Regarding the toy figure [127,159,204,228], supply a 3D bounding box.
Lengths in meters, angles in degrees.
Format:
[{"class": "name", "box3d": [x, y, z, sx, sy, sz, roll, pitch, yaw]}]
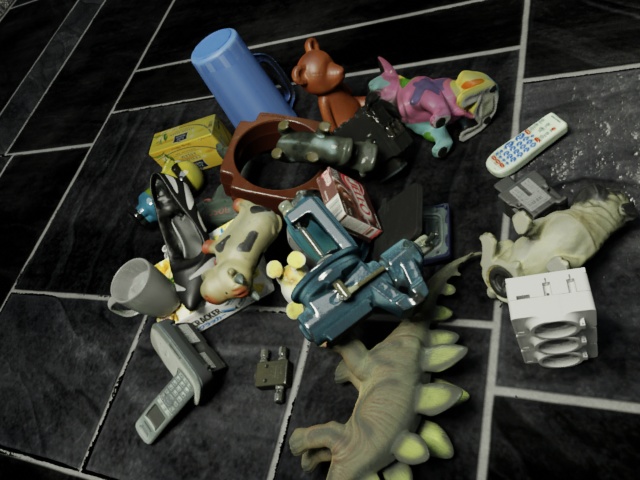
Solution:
[{"class": "toy figure", "box3d": [-0.335, -0.100, 1.190, 0.089, 0.082, 0.180, 35, 71, 20]}]

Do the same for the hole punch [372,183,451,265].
[{"class": "hole punch", "box3d": [0.152, -0.014, 0.880, 0.116, 0.092, 0.142, -32, 44, 47]}]

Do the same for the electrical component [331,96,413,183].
[{"class": "electrical component", "box3d": [0.098, -0.174, 0.973, 0.115, 0.134, 0.058, -33, 7, 46]}]

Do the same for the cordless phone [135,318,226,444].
[{"class": "cordless phone", "box3d": [-0.266, 0.240, 0.914, 0.147, 0.088, 0.184, 45, 101, 21]}]

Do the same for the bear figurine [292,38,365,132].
[{"class": "bear figurine", "box3d": [0.038, -0.291, 1.045, 0.132, 0.195, 0.120, 4, 57, 29]}]

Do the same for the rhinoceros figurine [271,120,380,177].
[{"class": "rhinoceros figurine", "box3d": [0.008, -0.152, 0.933, 0.191, 0.112, 0.073, 10, 80, 20]}]

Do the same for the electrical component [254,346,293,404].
[{"class": "electrical component", "box3d": [-0.077, 0.219, 0.870, 0.063, 0.021, 0.094, -13, 54, 21]}]

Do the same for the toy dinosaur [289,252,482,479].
[{"class": "toy dinosaur", "box3d": [0.102, 0.197, 0.744, 0.199, 0.105, 0.471, 11, 61, 26]}]

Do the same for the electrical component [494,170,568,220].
[{"class": "electrical component", "box3d": [0.320, -0.069, 0.840, 0.075, 0.047, 0.119, -32, 51, 4]}]

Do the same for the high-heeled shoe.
[{"class": "high-heeled shoe", "box3d": [-0.252, -0.006, 0.947, 0.086, 0.145, 0.249, -23, 47, 13]}]

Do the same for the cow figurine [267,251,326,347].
[{"class": "cow figurine", "box3d": [-0.019, 0.105, 0.883, 0.068, 0.098, 0.167, -30, 68, -1]}]

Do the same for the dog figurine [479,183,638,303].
[{"class": "dog figurine", "box3d": [0.337, 0.009, 0.764, 0.190, 0.172, 0.121, -19, 75, -30]}]

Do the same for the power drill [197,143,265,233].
[{"class": "power drill", "box3d": [-0.212, -0.105, 1.128, 0.232, 0.085, 0.207, 1, 55, 27]}]

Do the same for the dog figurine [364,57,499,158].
[{"class": "dog figurine", "box3d": [0.192, -0.269, 0.989, 0.191, 0.108, 0.219, -34, 55, -5]}]

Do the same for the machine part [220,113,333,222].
[{"class": "machine part", "box3d": [-0.076, -0.139, 1.030, 0.202, 0.087, 0.201, 10, 58, 7]}]

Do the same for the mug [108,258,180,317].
[{"class": "mug", "box3d": [-0.301, 0.098, 0.928, 0.109, 0.107, 0.081, -42, 49, 3]}]

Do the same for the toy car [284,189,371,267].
[{"class": "toy car", "box3d": [-0.002, -0.003, 0.918, 0.103, 0.161, 0.109, -42, 13, 44]}]

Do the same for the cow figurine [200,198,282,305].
[{"class": "cow figurine", "box3d": [-0.132, 0.026, 0.907, 0.127, 0.085, 0.195, 13, 59, 36]}]

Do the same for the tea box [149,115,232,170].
[{"class": "tea box", "box3d": [-0.290, -0.211, 1.230, 0.170, 0.098, 0.068, -15, 52, 21]}]

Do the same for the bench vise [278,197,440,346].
[{"class": "bench vise", "box3d": [0.035, 0.022, 0.754, 0.223, 0.128, 0.241, -39, 70, 3]}]
